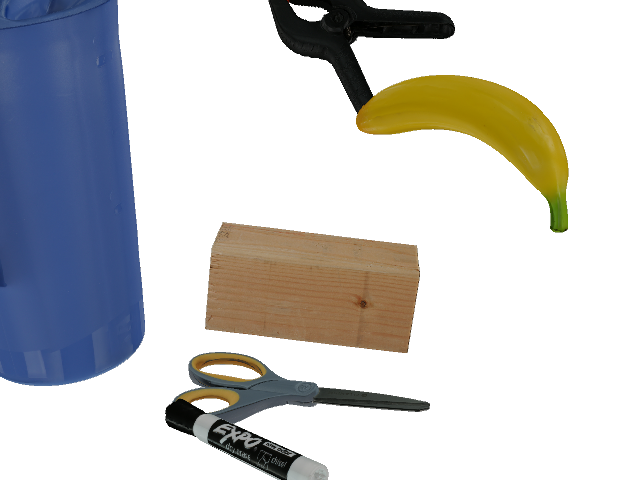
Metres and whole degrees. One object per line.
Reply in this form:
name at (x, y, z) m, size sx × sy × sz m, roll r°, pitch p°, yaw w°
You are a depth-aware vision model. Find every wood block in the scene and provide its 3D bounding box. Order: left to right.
wood block at (-0.008, 0.048, 1.096) m, size 0.206 × 0.091 × 0.090 m, roll 7°, pitch 19°, yaw 0°

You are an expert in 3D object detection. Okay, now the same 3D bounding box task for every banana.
banana at (0.095, -0.075, 0.707) m, size 0.037 × 0.070 × 0.198 m, roll 16°, pitch 13°, yaw -44°

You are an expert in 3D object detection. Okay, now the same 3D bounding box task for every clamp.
clamp at (0.028, -0.188, 0.931) m, size 0.120 × 0.171 × 0.039 m, roll -40°, pitch -21°, yaw -18°

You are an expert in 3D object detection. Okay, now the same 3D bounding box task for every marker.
marker at (-0.047, 0.119, 0.626) m, size 0.121 × 0.020 × 0.020 m, roll 17°, pitch 10°, yaw 38°

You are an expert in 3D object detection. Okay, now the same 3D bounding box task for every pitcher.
pitcher at (-0.183, -0.031, 0.658) m, size 0.149 × 0.243 × 0.145 m, roll -10°, pitch 26°, yaw -13°

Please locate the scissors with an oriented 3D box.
scissors at (-0.028, 0.125, 0.807) m, size 0.202 × 0.016 × 0.096 m, roll 12°, pitch 33°, yaw 32°
